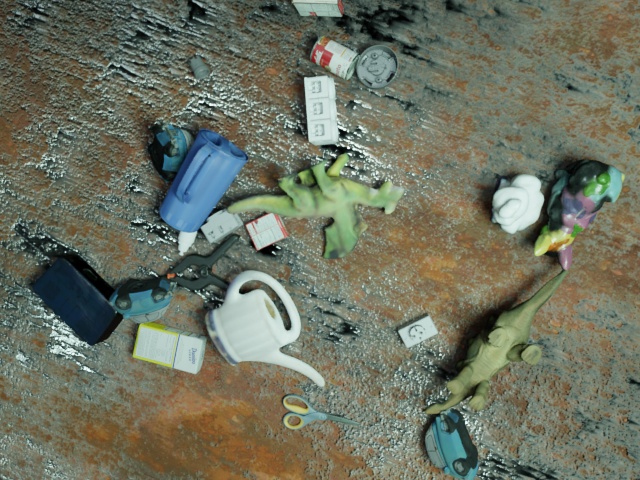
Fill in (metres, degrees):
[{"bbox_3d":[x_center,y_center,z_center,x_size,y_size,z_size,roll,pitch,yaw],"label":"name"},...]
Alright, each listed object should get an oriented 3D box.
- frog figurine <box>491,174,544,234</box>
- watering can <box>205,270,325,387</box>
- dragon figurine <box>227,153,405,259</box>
[{"bbox_3d":[0.442,-0.082,1.142,0.123,0.160,0.137,31,97,4],"label":"frog figurine"},{"bbox_3d":[-0.144,0.246,1.274,0.223,0.105,0.346,-24,98,10],"label":"watering can"},{"bbox_3d":[0.004,-0.063,1.245,0.409,0.123,0.242,-24,96,10],"label":"dragon figurine"}]
